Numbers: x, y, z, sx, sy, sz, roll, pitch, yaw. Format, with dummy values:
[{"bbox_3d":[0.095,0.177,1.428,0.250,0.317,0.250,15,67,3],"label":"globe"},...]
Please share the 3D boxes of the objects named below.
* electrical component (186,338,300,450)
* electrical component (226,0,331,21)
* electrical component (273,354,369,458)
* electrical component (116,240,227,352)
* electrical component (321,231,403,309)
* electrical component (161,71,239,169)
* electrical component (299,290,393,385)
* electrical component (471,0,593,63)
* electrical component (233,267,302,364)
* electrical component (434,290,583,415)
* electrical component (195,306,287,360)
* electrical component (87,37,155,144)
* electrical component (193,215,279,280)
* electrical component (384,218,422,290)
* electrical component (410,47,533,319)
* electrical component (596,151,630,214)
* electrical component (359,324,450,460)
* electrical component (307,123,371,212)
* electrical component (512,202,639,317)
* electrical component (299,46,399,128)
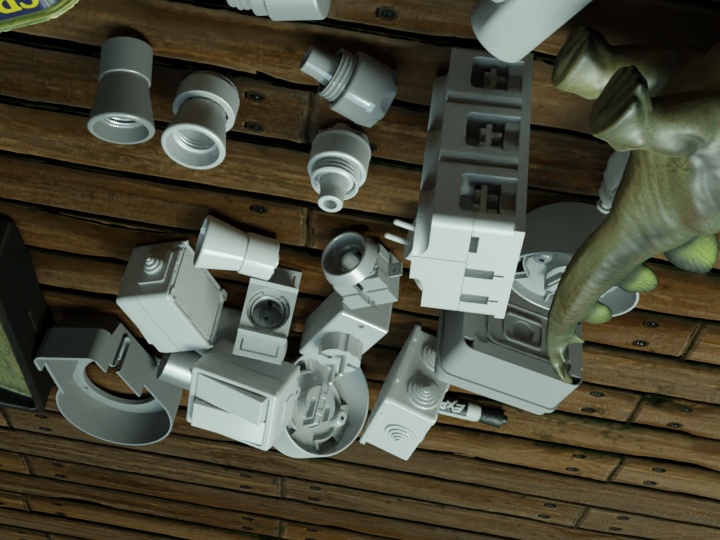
[{"bbox_3d":[-0.109,0.107,0.933,0.096,0.061,0.061,18,120,12],"label":"electrical component"},{"bbox_3d":[-0.053,-0.172,0.654,0.078,0.040,0.040,1,143,12],"label":"electrical component"},{"bbox_3d":[-0.044,0.127,1.009,0.099,0.099,0.064,34,144,-29],"label":"electrical component"},{"bbox_3d":[-0.166,0.020,0.921,0.061,0.061,0.096,-6,140,21],"label":"electrical component"},{"bbox_3d":[0.000,0.000,0.869,0.066,0.048,0.055,-11,146,26],"label":"electrical component"},{"bbox_3d":[-0.110,-0.104,0.745,0.045,0.055,0.045,6,144,5],"label":"electrical component"},{"bbox_3d":[-0.015,0.063,0.931,0.047,0.075,0.083,24,141,-18],"label":"electrical component"},{"bbox_3d":[0.091,-0.168,0.622,0.079,0.043,0.077,29,140,-23],"label":"electrical component"},{"bbox_3d":[-0.080,0.039,0.921,0.042,0.081,0.064,14,166,-5],"label":"electrical component"},{"bbox_3d":[0.123,0.065,0.898,0.113,0.078,0.057,20,139,-13],"label":"electrical component"},{"bbox_3d":[-0.120,0.075,0.998,0.077,0.043,0.079,26,141,-20],"label":"electrical component"},{"bbox_3d":[-0.158,-0.123,0.723,0.044,0.065,0.044,0,161,0],"label":"electrical component"},{"bbox_3d":[-0.099,-0.015,0.876,0.065,0.044,0.044,15,144,-15],"label":"electrical component"},{"bbox_3d":[0.059,-0.020,0.829,0.079,0.043,0.077,19,143,-11],"label":"electrical component"},{"bbox_3d":[0.070,-0.058,0.684,0.062,0.150,0.089,7,144,3],"label":"electrical component"},{"bbox_3d":[0.188,-0.066,0.739,0.040,0.040,0.078,19,143,-11],"label":"electrical component"},{"bbox_3d":[0.046,0.112,0.964,0.048,0.099,0.099,26,143,1],"label":"electrical component"},{"bbox_3d":[-0.016,-0.070,0.764,0.043,0.062,0.043,7,144,5],"label":"electrical component"},{"bbox_3d":[0.159,-0.003,0.809,0.099,0.064,0.099,7,144,5],"label":"electrical component"},{"bbox_3d":[-0.009,-0.124,0.705,0.062,0.043,0.043,26,141,-19],"label":"electrical component"}]
